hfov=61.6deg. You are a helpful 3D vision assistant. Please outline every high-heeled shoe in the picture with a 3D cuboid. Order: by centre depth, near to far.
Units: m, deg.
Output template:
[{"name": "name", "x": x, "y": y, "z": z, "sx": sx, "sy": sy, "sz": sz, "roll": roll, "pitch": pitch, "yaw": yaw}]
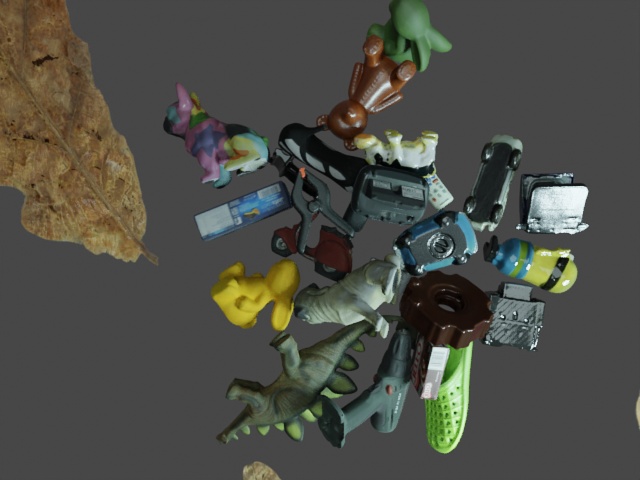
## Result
[{"name": "high-heeled shoe", "x": 0.018, "y": -0.146, "z": 1.128, "sx": 0.248, "sy": 0.145, "sz": 0.086, "roll": 52, "pitch": 52, "yaw": -20}]

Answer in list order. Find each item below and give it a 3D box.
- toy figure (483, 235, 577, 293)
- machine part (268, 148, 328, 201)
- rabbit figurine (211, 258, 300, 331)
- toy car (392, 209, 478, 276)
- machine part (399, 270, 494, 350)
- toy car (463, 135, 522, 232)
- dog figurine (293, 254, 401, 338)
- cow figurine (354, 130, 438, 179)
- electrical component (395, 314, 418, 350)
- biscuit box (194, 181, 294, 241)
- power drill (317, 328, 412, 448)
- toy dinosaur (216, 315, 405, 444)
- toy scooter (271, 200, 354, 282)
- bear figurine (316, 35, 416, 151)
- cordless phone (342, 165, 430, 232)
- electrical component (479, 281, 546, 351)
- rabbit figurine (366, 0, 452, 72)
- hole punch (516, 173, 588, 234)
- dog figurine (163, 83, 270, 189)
[{"name": "toy figure", "x": 0.422, "y": 0.048, "z": 1.083, "sx": 0.180, "sy": 0.082, "sz": 0.089, "roll": 14, "pitch": 89, "yaw": 2}, {"name": "machine part", "x": -0.047, "y": -0.135, "z": 1.123, "sx": 0.139, "sy": 0.084, "sz": 0.039, "roll": 39, "pitch": 65, "yaw": -8}, {"name": "rabbit figurine", "x": -0.114, "y": 0.109, "z": 1.101, "sx": 0.173, "sy": 0.122, "sz": 0.162, "roll": -29, "pitch": 97, "yaw": 8}, {"name": "toy car", "x": 0.228, "y": 0.004, "z": 1.085, "sx": 0.162, "sy": 0.103, "sz": 0.109, "roll": -23, "pitch": 99, "yaw": 9}, {"name": "machine part", "x": 0.249, "y": 0.131, "z": 1.051, "sx": 0.179, "sy": 0.179, "sz": 0.056, "roll": 14, "pitch": 126, "yaw": 4}, {"name": "toy car", "x": 0.351, "y": -0.115, "z": 1.094, "sx": 0.074, "sy": 0.056, "sz": 0.201, "roll": 19, "pitch": 93, "yaw": 25}, {"name": "dog figurine", "x": 0.051, "y": 0.094, "z": 1.056, "sx": 0.191, "sy": 0.121, "sz": 0.172, "roll": 14, "pitch": 64, "yaw": 21}, {"name": "cow figurine", "x": 0.150, "y": -0.171, "z": 1.080, "sx": 0.167, "sy": 0.068, "sz": 0.098, "roll": 3, "pitch": 114, "yaw": 7}, {"name": "electrical component", "x": 0.204, "y": 0.183, "z": 1.122, "sx": 0.078, "sy": 0.045, "sz": 0.102, "roll": 16, "pitch": 90, "yaw": 32}, {"name": "biscuit box", "x": -0.159, "y": -0.061, "z": 1.134, "sx": 0.203, "sy": 0.063, "sz": 0.059, "roll": -21, "pitch": 89, "yaw": 4}, {"name": "power drill", "x": 0.093, "y": 0.297, "z": 1.053, "sx": 0.086, "sy": 0.207, "sz": 0.231, "roll": 26, "pitch": 126, "yaw": 40}, {"name": "toy dinosaur", "x": -0.032, "y": 0.281, "z": 1.115, "sx": 0.471, "sy": 0.105, "sz": 0.198, "roll": -43, "pitch": 96, "yaw": 6}, {"name": "toy scooter", "x": -0.002, "y": -0.003, "z": 1.119, "sx": 0.184, "sy": 0.075, "sz": 0.135, "roll": 26, "pitch": 90, "yaw": 8}, {"name": "bear figurine", "x": 0.085, "y": -0.286, "z": 1.081, "sx": 0.120, "sy": 0.132, "sz": 0.196, "roll": 41, "pitch": 88, "yaw": 3}, {"name": "cordless phone", "x": 0.124, "y": -0.058, "z": 1.073, "sx": 0.147, "sy": 0.184, "sz": 0.089, "roll": 11, "pitch": 57, "yaw": -11}, {"name": "electrical component", "x": 0.392, "y": 0.153, "z": 1.099, "sx": 0.115, "sy": 0.058, "sz": 0.134, "roll": 6, "pitch": 92, "yaw": 2}, {"name": "rabbit figurine", "x": 0.170, "y": -0.404, "z": 1.049, "sx": 0.121, "sy": 0.170, "sz": 0.159, "roll": -39, "pitch": 87, "yaw": 4}, {"name": "hole punch", "x": 0.464, "y": -0.076, "z": 1.085, "sx": 0.142, "sy": 0.092, "sz": 0.115, "roll": -2, "pitch": 120, "yaw": 2}, {"name": "dog figurine", "x": -0.221, "y": -0.228, "z": 1.113, "sx": 0.192, "sy": 0.108, "sz": 0.219, "roll": -24, "pitch": 86, "yaw": 13}]
